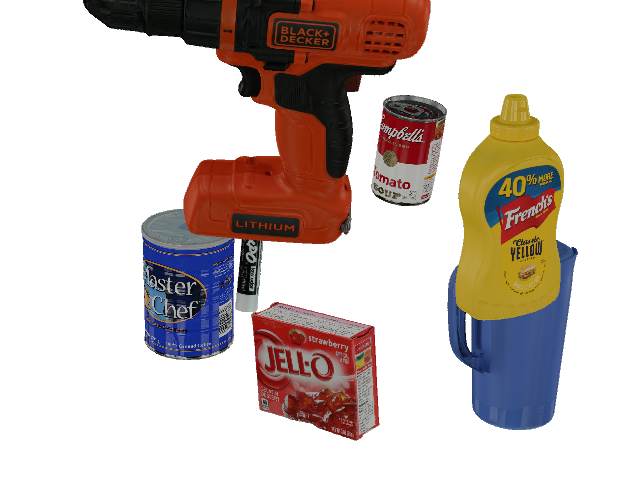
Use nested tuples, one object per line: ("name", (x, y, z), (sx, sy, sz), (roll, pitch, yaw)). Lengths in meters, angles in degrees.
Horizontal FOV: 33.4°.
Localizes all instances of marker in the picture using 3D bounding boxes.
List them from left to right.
("marker", (-0.057, 0.000, 0.893), (0.020, 0.121, 0.020), (5, 12, -1))

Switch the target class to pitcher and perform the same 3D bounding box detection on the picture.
("pitcher", (0.246, 0.118, 1.377), (0.149, 0.243, 0.144), (5, 18, 16))

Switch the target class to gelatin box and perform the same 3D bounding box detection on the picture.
("gelatin box", (-0.005, 0.087, 0.720), (0.089, 0.073, 0.030), (11, 23, 37))

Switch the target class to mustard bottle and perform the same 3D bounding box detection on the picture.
("mustard bottle", (0.164, -0.031, 0.917), (0.096, 0.192, 0.058), (-12, 24, -22))

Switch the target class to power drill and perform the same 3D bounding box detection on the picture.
("power drill", (-0.041, -0.080, 0.615), (0.184, 0.057, 0.188), (5, -41, -3))

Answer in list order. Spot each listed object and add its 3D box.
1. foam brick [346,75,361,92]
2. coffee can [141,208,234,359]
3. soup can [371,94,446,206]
("foam brick", (0.007, -0.178, 0.965), (0.053, 0.051, 0.078), (-2, -43, 12))
("coffee can", (-0.147, 0.047, 1.193), (0.103, 0.140, 0.103), (2, 23, -1))
("soup can", (0.094, -0.097, 1.146), (0.068, 0.102, 0.068), (6, 29, -3))
